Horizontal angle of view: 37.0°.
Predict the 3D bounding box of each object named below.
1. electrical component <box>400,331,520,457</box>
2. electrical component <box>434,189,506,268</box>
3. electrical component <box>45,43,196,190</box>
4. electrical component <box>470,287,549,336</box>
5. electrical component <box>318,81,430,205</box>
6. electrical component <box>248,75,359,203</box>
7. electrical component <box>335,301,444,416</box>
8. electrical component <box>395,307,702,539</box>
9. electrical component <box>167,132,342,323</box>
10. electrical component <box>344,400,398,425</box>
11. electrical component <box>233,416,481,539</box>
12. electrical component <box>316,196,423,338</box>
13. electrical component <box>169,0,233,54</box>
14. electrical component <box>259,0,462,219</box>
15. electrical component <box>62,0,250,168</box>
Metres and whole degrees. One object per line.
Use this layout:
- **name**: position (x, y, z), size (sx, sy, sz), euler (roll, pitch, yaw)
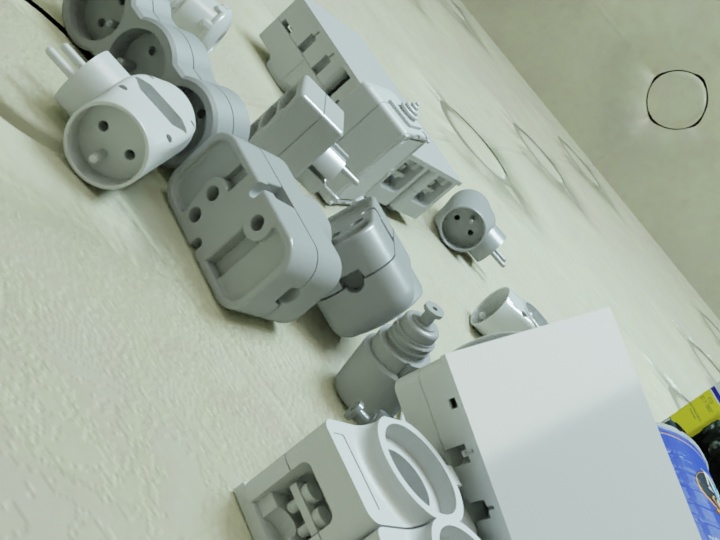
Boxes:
- **electrical component**: position (0.077, 0.081, 0.627), size (0.064, 0.099, 0.099), euler (45, 18, -37)
- **electrical component**: position (0.112, -0.034, 1.022), size (0.079, 0.044, 0.077), euler (48, 18, -6)
- **electrical component**: position (-0.128, -0.084, 0.549), size (0.079, 0.043, 0.077), euler (48, 18, -8)
- **electrical component**: position (0.134, 0.049, 0.910), size (0.077, 0.044, 0.079), euler (46, 18, -14)
- **electrical component**: position (0.003, -0.101, 0.809), size (0.061, 0.096, 0.062), euler (53, 17, 10)
- **electrical component**: position (-0.034, -0.078, 0.725), size (0.077, 0.066, 0.047), euler (44, 19, -19)
- **electrical component**: position (0.019, 0.049, 0.590), size (0.040, 0.078, 0.040), euler (29, 27, -16)
- **electrical component**: position (0.098, 0.124, 0.519), size (0.105, 0.060, 0.186), euler (-12, 77, -32)
- **electrical component**: position (-0.055, -0.021, 0.582), size (0.059, 0.054, 0.095), euler (21, 33, -56)
- **electrical component**: position (0.022, 0.098, 0.550), size (0.078, 0.040, 0.040), euler (47, 18, -9)
- **electrical component**: position (0.024, 0.139, 0.436), size (0.089, 0.062, 0.150), euler (25, 30, -53)
- **electrical component**: position (0.000, 0.000, 0.649), size (0.059, 0.054, 0.095), euler (59, 8, -13)
- **electrical component**: position (-0.124, -0.180, 0.754), size (0.062, 0.048, 0.048), euler (40, 19, -8)
- **electrical component**: position (-0.004, -0.136, 0.925), size (0.105, 0.060, 0.186), euler (18, 36, -59)
- **electrical component**: position (-0.112, -0.117, 0.639), size (0.138, 0.052, 0.074), euler (54, 19, 13)
